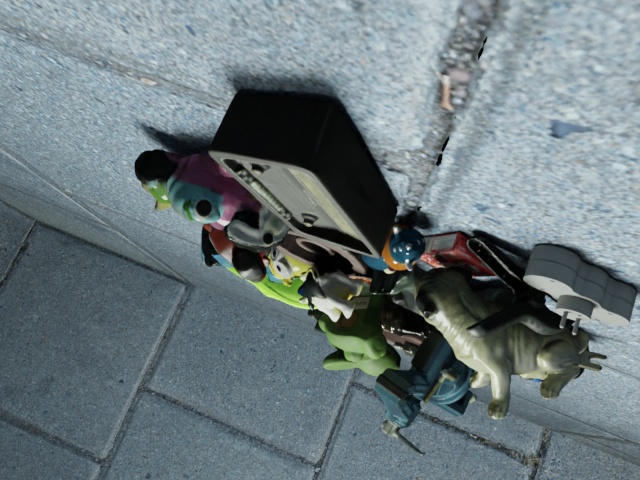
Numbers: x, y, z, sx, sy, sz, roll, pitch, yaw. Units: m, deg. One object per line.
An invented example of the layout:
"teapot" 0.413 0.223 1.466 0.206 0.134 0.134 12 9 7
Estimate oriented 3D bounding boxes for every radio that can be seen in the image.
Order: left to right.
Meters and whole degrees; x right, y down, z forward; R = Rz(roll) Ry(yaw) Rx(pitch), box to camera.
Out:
"radio" -0.009 -0.062 0.581 0.131 0.073 0.229 15 164 28

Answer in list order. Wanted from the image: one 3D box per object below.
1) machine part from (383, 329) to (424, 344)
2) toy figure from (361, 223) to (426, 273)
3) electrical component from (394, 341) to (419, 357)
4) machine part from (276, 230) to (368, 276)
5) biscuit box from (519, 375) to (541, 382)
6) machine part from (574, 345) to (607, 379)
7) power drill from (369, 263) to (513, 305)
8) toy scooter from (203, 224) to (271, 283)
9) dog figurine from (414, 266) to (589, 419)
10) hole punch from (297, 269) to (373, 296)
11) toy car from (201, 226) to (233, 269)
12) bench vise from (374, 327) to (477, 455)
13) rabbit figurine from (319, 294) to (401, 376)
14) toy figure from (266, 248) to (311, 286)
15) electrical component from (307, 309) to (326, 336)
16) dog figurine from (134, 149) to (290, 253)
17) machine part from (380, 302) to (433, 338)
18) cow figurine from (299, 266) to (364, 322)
"machine part" 0.202 0.185 1.150 0.201 0.087 0.201 27 167 -16
"toy figure" 0.098 0.008 0.707 0.064 0.058 0.154 47 165 -8
"electrical component" 0.192 0.224 1.088 0.094 0.021 0.063 18 165 24
"machine part" -0.002 -0.003 0.833 0.179 0.056 0.179 21 165 6
"biscuit box" 0.383 0.220 1.045 0.202 0.059 0.063 33 163 -34
"machine part" 0.345 0.172 0.892 0.079 0.079 0.243 34 163 -37
"power drill" 0.185 0.091 0.840 0.207 0.086 0.232 30 167 -10
"toy scooter" -0.127 -0.008 0.859 0.184 0.075 0.135 59 -173 16
"dog figurine" 0.225 0.098 0.671 0.190 0.172 0.121 62 174 -14
"hole punch" 0.029 0.081 1.038 0.142 0.092 0.116 30 161 -12
"toy car" -0.147 -0.005 0.993 0.103 0.109 0.162 5 170 -44
"bench vise" 0.212 0.274 0.977 0.129 0.223 0.240 9 158 47
"rabbit figurine" 0.078 0.196 0.978 0.159 0.121 0.170 -15 128 26
"toy figure" -0.058 0.036 1.003 0.082 0.089 0.180 51 163 0
"electrical component" 0.041 0.141 1.138 0.115 0.134 0.058 5 158 45
"dog figurine" -0.157 -0.064 0.758 0.191 0.108 0.219 30 169 -36
"machine part" 0.136 0.129 0.870 0.084 0.039 0.138 30 -175 25
"cow figurine" 0.004 0.085 0.889 0.098 0.068 0.167 27 164 -7
